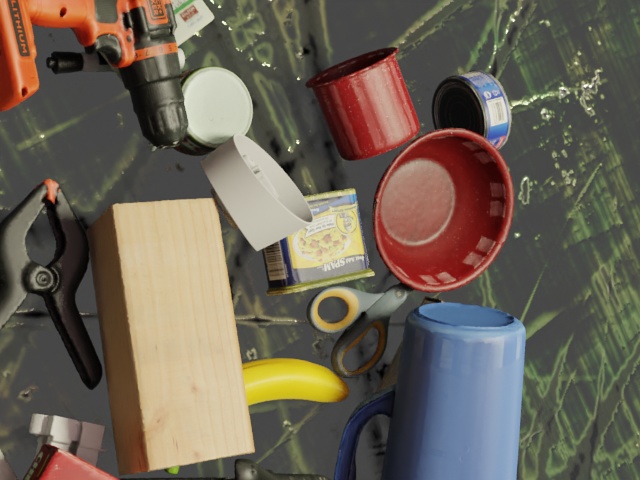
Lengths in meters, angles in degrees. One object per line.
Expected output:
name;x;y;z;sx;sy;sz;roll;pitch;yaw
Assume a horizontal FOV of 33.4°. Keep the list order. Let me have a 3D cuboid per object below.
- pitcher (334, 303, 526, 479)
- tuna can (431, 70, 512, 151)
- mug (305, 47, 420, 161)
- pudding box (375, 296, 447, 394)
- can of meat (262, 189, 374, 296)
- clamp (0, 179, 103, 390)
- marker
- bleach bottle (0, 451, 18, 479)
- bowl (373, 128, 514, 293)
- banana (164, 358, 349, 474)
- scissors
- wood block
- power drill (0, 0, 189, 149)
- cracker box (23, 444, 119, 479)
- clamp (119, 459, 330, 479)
pitcher;0.110;0.184;0.978;0.148;0.145;0.243;-3;102;-36
tuna can;0.151;-0.125;1.071;0.033;0.086;0.086;-17;96;-30
mug;0.047;-0.131;1.014;0.081;0.093;0.117;68;24;-16
pudding box;0.119;0.126;1.057;0.090;0.039;0.113;31;80;-27
can of meat;-0.007;0.001;0.984;0.101;0.058;0.084;-11;91;-32
clamp;-0.219;0.040;0.861;0.120;0.039;0.171;20;76;-34
marker;-0.174;-0.153;0.910;0.120;0.020;0.020;-8;91;-32
bleach bottle;-0.256;0.221;0.815;0.102;0.068;0.251;-40;110;-25
bowl;0.110;-0.033;1.045;0.161;0.055;0.162;-7;105;-25
banana;-0.060;0.141;0.958;0.197;0.037;0.069;-18;115;-30
scissors;0.057;0.046;1.043;0.096;0.016;0.201;41;57;-10
wood block;-0.123;0.078;0.863;0.090;0.091;0.206;-5;79;-27
power drill;-0.182;-0.148;0.814;0.187;0.057;0.184;-24;101;-54
cracker box;-0.148;0.272;0.788;0.213;0.072;0.164;33;72;-17
clamp;-0.050;0.212;0.901;0.209;0.165;0.036;15;65;-40
